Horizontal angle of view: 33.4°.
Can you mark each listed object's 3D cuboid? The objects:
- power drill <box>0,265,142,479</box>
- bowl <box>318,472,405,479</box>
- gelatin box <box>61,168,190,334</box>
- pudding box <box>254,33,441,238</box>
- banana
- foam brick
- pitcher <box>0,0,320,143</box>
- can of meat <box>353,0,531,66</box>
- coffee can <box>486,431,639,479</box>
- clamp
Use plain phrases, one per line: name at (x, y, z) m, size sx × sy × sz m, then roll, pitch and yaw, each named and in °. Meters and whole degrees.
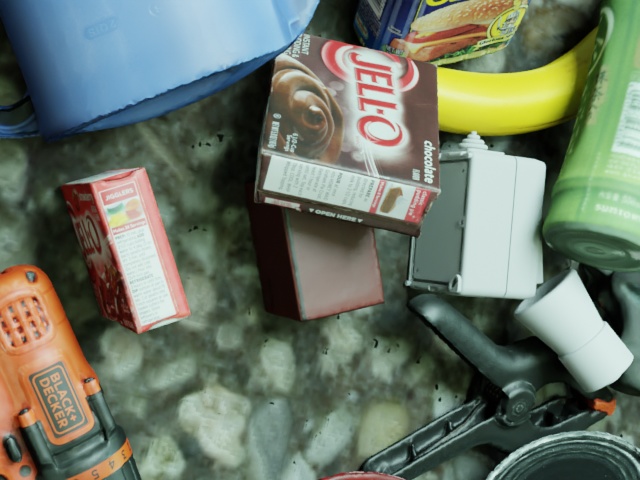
power drill at (-0.181, 0.127, 0.509) m, size 0.187 × 0.057 × 0.184 m, roll -25°, pitch 98°, yaw -25°
bowl at (0.006, 0.204, 0.597) m, size 0.161 × 0.055 × 0.162 m, roll -1°, pitch 92°, yaw -25°
gelatin box at (-0.098, 0.003, 0.524) m, size 0.030 × 0.089 × 0.073 m, roll -19°, pitch 100°, yaw -21°
pudding box at (0.015, -0.058, 0.557) m, size 0.090 × 0.039 × 0.113 m, roll 11°, pitch 45°, yaw -6°
banana at (0.119, -0.097, 0.654) m, size 0.197 × 0.037 × 0.069 m, roll -20°, pitch 77°, yaw -25°
foam brick at (-0.004, 0.001, 0.588) m, size 0.051 × 0.053 × 0.078 m, roll -12°, pitch 98°, yaw -24°
pitcher at (-0.120, -0.171, 0.495) m, size 0.149 × 0.145 × 0.243 m, roll -29°, pitch 100°, yaw -42°
can of meat at (0.074, -0.145, 0.594) m, size 0.102 × 0.084 × 0.057 m, roll -15°, pitch 62°, yaw -21°
coffee can at (0.162, 0.199, 0.630) m, size 0.102 × 0.103 × 0.140 m, roll -34°, pitch 117°, yaw -20°
clamp at (0.108, 0.085, 0.643) m, size 0.171 × 0.039 × 0.120 m, roll -4°, pitch 117°, yaw -28°
